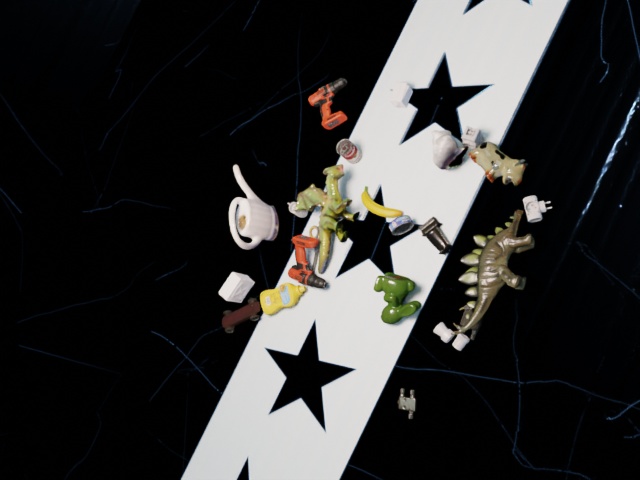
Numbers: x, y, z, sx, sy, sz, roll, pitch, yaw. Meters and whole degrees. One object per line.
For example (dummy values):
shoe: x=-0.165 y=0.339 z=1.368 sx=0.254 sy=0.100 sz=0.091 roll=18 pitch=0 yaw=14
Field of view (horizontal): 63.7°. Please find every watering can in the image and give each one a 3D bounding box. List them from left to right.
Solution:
watering can: x=-0.271 y=-0.126 z=2.094 sx=0.223 sy=0.353 sz=0.103 roll=14 pitch=-24 yaw=-43

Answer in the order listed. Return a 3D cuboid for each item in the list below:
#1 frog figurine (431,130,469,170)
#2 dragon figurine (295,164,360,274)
frog figurine: x=0.435 y=-0.331 z=1.831 sx=0.122 sy=0.162 sz=0.135 roll=-38 pitch=-26 yaw=1
dragon figurine: x=0.006 y=-0.100 z=1.981 sx=0.245 sy=0.407 sz=0.122 roll=34 pitch=12 yaw=28
